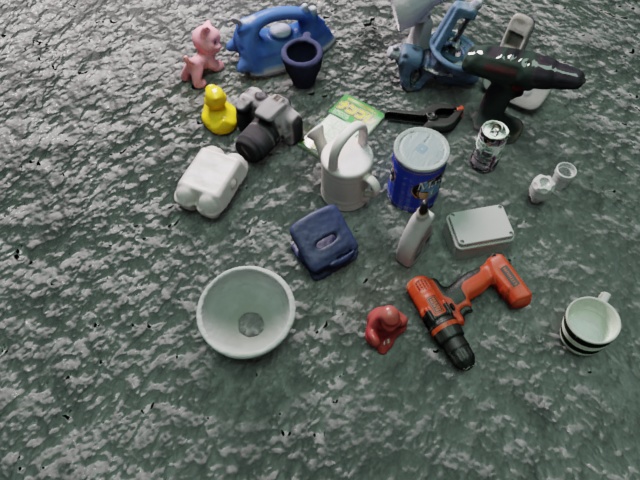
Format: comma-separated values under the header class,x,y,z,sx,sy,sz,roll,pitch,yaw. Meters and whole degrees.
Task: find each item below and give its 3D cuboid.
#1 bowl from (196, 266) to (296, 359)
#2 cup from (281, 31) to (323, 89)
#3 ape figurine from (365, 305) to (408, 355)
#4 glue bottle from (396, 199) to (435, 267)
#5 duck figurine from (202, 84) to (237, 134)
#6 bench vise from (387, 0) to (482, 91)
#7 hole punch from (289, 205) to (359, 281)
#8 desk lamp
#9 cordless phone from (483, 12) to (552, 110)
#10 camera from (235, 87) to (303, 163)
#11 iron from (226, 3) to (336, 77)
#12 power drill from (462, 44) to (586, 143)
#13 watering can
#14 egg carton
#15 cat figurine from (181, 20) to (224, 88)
class,x,y,z,sx,sy,sz,roll,pitch,yaw
bowl,-0.123,0.133,0.981,0.167,0.075,0.167,0,60,0
cup,-0.036,-0.395,1.277,0.091,0.095,0.118,7,60,4
ape figurine,0.113,0.141,0.967,0.078,0.092,0.076,-12,60,-7
glue bottle,0.175,-0.021,1.015,0.037,0.173,0.078,35,66,19
duck figurine,-0.218,-0.284,1.217,0.077,0.086,0.104,-19,62,-11
bench vise,0.255,-0.408,1.213,0.207,0.220,0.121,-15,61,-9
hole punch,0.010,0.004,1.047,0.109,0.091,0.101,-29,64,-16
desk lamp,0.239,-0.503,1.272,0.203,0.214,0.118,-7,60,-4
cordless phone,0.438,-0.379,1.216,0.147,0.185,0.094,30,64,16
camera,-0.125,-0.238,1.182,0.143,0.101,0.137,30,64,16
iron,-0.083,-0.474,1.296,0.258,0.141,0.118,-21,62,-12
power drill,0.390,-0.297,1.155,0.229,0.208,0.076,26,63,15
watering can,0.044,-0.150,1.077,0.172,0.194,0.101,21,62,12
egg carton,-0.211,-0.115,1.129,0.107,0.069,0.150,19,62,11
cat figurine,-0.264,-0.426,1.281,0.067,0.118,0.128,27,63,15
